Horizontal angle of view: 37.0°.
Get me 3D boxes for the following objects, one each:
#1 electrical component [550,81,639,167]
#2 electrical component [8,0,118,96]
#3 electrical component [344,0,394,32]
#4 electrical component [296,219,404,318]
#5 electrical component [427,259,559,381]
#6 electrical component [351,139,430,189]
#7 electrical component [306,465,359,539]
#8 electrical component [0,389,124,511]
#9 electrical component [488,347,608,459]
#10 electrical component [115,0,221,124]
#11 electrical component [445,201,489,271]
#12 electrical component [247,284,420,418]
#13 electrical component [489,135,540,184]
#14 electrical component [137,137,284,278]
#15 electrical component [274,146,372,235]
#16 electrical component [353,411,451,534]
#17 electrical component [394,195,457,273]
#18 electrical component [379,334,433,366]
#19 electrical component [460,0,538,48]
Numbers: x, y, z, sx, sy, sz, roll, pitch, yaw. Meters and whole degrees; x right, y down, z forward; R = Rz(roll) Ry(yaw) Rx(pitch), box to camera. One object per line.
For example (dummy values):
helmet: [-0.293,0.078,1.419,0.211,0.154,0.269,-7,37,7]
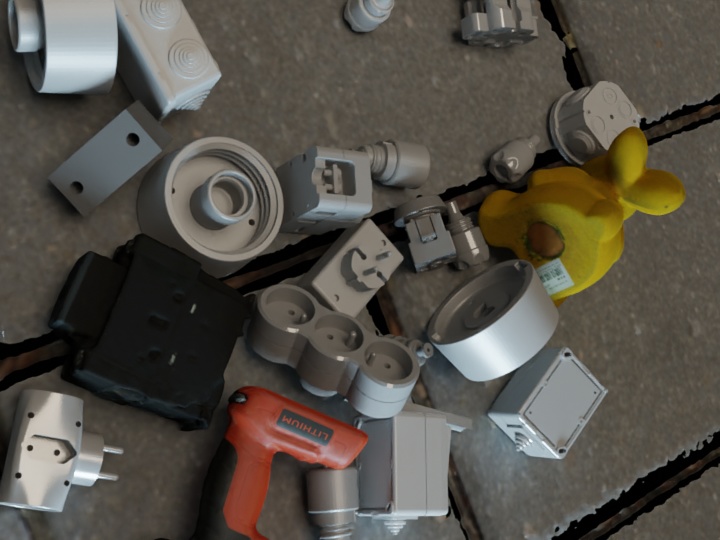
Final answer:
electrical component: [0.233,-0.144,1.067,0.080,0.051,0.080,8,75,-30]
electrical component: [-0.218,-0.178,0.772,0.060,0.108,0.108,-8,83,-26]
electrical component: [0.013,-0.235,0.949,0.035,0.061,0.035,8,75,-30]
electrical component: [0.000,0.000,0.879,0.047,0.076,0.083,48,59,-13]
electrical component: [0.119,0.049,0.924,0.060,0.108,0.108,52,59,-18]
electrical component: [0.025,-0.094,0.936,0.078,0.040,0.040,6,76,-30]
electrical component: [-0.021,0.187,0.844,0.040,0.040,0.078,2,78,-31]
electrical component: [-0.203,0.128,0.745,0.079,0.043,0.077,16,71,-28]
electrical component: [0.162,0.123,0.961,0.061,0.061,0.096,45,68,-15]
electrical component: [-0.152,-0.164,0.812,0.048,0.100,0.099,-31,95,-20]
electrical component: [0.092,-0.032,0.966,0.035,0.035,0.061,-19,86,-33]
electrical component: [-0.027,0.074,0.848,0.138,0.073,0.052,29,41,7]
electrical component: [0.151,-0.109,1.020,0.061,0.035,0.035,-42,102,-34]
electrical component: [-0.111,-0.051,0.832,0.108,0.060,0.108,7,75,-30]
electrical component: [-0.030,-0.062,0.866,0.056,0.089,0.050,4,77,-31]
electrical component: [0.036,0.164,0.870,0.061,0.062,0.096,7,75,-30]
electrical component: [0.058,-0.032,0.934,0.048,0.066,0.055,-18,79,2]
electrical component: [0.027,0.072,0.881,0.040,0.078,0.040,17,65,-42]
electrical component: [0.131,-0.249,1.027,0.078,0.058,0.057,-2,83,-31]
